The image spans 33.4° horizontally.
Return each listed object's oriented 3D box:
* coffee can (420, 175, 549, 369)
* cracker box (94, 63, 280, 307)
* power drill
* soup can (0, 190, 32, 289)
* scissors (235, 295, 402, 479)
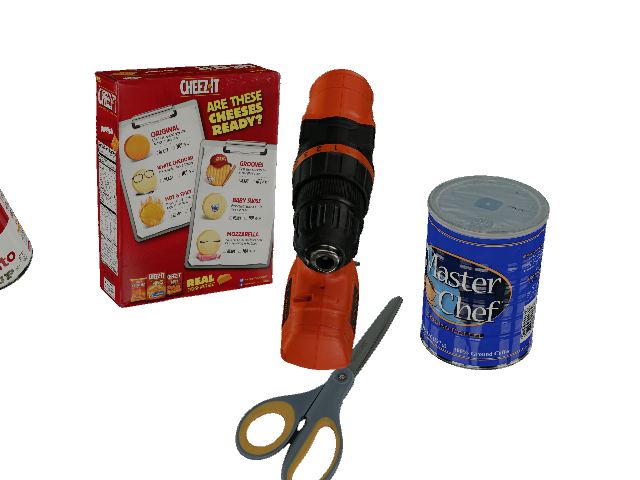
[{"bbox_3d":[0.142,0.028,0.940,0.103,0.140,0.103,0,30,0],"label":"coffee can"},{"bbox_3d":[-0.127,-0.056,1.016,0.163,0.214,0.072,-8,20,-30],"label":"cracker box"},{"bbox_3d":[0.005,0.002,0.736,0.057,0.188,0.184,8,42,1],"label":"power drill"},{"bbox_3d":[-0.281,-0.014,0.855,0.068,0.068,0.102,0,-41,14],"label":"soup can"},{"bbox_3d":[-0.003,0.117,0.882,0.096,0.201,0.016,13,-35,11],"label":"scissors"}]
